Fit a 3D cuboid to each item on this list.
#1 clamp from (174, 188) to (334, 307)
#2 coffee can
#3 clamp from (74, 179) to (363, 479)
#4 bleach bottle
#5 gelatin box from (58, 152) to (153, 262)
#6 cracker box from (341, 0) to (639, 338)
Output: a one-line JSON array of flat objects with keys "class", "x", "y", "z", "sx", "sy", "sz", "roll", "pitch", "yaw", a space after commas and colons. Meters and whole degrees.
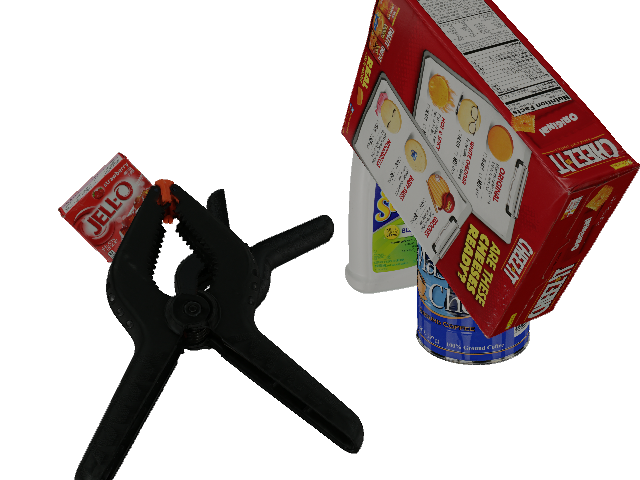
[{"class": "clamp", "x": -0.079, "y": 0.014, "z": 0.908, "sx": 0.120, "sy": 0.039, "sz": 0.171, "roll": 16, "pitch": 40, "yaw": 28}, {"class": "coffee can", "x": 0.135, "y": 0.023, "z": 0.935, "sx": 0.103, "sy": 0.140, "sz": 0.103, "roll": -3, "pitch": 26, "yaw": 1}, {"class": "clamp", "x": -0.067, "y": 0.053, "z": 0.647, "sx": 0.164, "sy": 0.210, "sz": 0.036, "roll": -3, "pitch": -33, "yaw": -10}, {"class": "bleach bottle", "x": 0.071, "y": -0.073, "z": 1.133, "sx": 0.102, "sy": 0.251, "sz": 0.068, "roll": -10, "pitch": 23, "yaw": -14}, {"class": "gelatin box", "x": -0.212, "y": -0.034, "z": 1.099, "sx": 0.073, "sy": 0.089, "sz": 0.030, "roll": 49, "pitch": -6, "yaw": -29}, {"class": "cracker box", "x": 0.107, "y": -0.066, "z": 0.751, "sx": 0.072, "sy": 0.214, "sz": 0.164, "roll": -20, "pitch": -31, "yaw": -25}]
